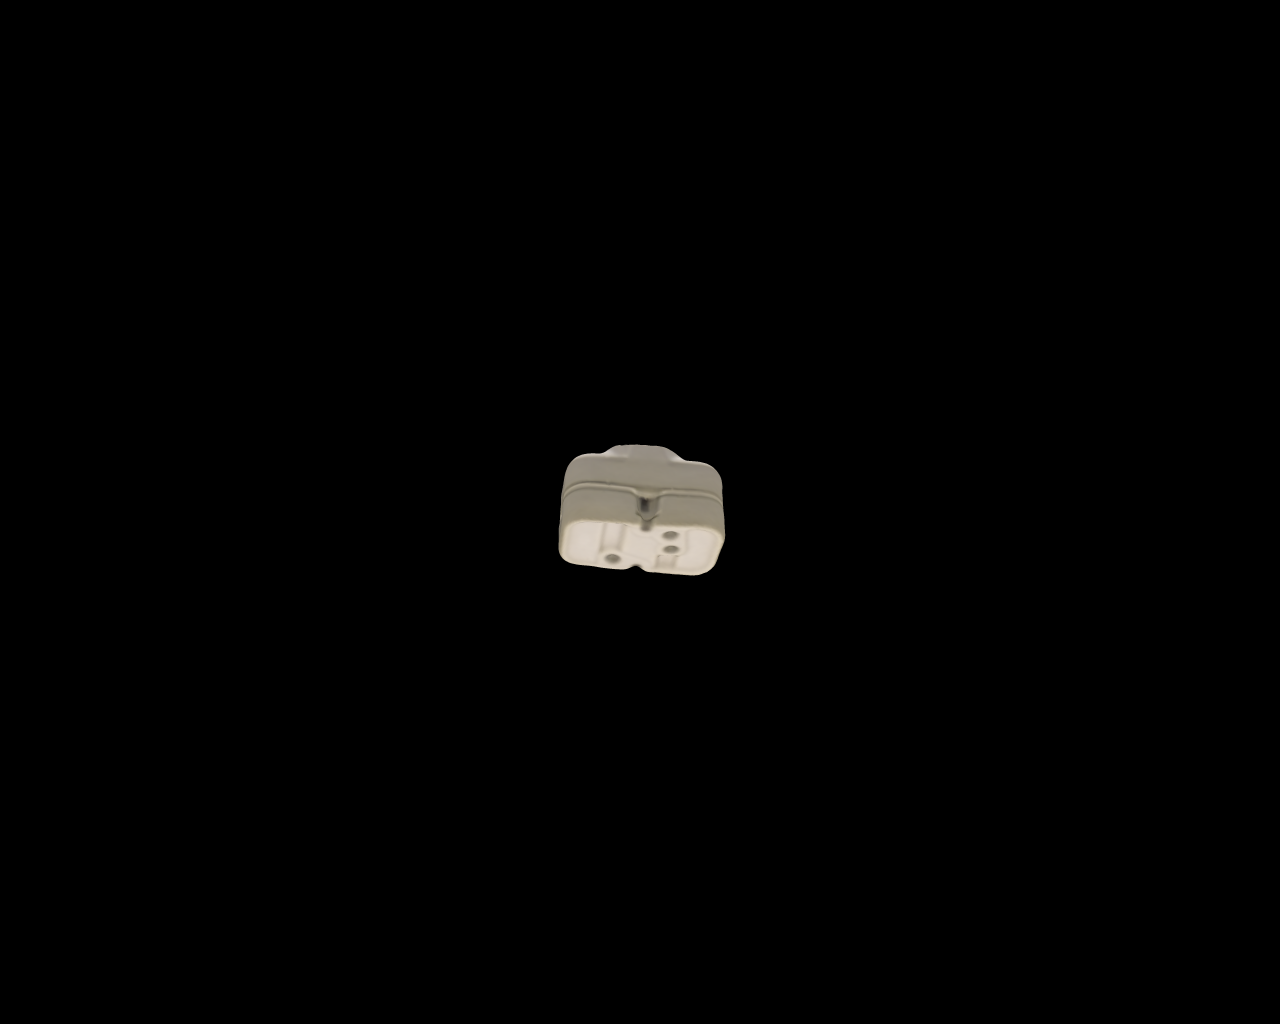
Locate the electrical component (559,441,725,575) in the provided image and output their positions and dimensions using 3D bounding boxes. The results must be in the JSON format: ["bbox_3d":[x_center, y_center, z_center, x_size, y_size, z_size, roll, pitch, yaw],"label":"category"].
[{"bbox_3d":[0.001,-0.003,0.650,0.095,0.059,0.053,5,-36,-7],"label":"electrical component"}]
